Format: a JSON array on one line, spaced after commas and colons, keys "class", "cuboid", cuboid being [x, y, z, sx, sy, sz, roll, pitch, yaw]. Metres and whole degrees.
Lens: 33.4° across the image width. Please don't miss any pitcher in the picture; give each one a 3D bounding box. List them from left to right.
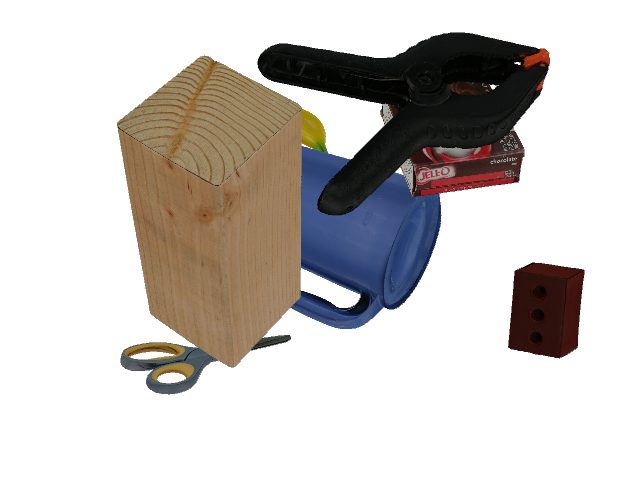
[{"class": "pitcher", "cuboid": [-0.011, -0.022, 1.086, 0.243, 0.145, 0.149, 20, 26, 22]}]

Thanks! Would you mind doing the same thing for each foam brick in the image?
[{"class": "foam brick", "cuboid": [0.211, 0.064, 0.995, 0.053, 0.078, 0.051, 9, 14, 30]}]

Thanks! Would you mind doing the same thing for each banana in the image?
[{"class": "banana", "cuboid": [-0.075, -0.136, 1.261, 0.198, 0.037, 0.069, 8, 40, 18]}]

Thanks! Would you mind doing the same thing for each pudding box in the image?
[{"class": "pudding box", "cuboid": [0.103, -0.088, 0.865, 0.090, 0.039, 0.113, -8, 42, -8]}]

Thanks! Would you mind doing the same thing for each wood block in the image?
[{"class": "wood block", "cuboid": [-0.074, -0.015, 0.769, 0.090, 0.206, 0.090, 31, 56, 22]}]

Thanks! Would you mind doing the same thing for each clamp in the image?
[{"class": "clamp", "cuboid": [0.056, -0.073, 0.617, 0.171, 0.120, 0.039, -9, -26, -6]}]

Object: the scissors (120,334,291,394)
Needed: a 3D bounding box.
[{"class": "scissors", "cuboid": [-0.114, 0.132, 1.162, 0.201, 0.016, 0.096, -1, 27, -20]}]
